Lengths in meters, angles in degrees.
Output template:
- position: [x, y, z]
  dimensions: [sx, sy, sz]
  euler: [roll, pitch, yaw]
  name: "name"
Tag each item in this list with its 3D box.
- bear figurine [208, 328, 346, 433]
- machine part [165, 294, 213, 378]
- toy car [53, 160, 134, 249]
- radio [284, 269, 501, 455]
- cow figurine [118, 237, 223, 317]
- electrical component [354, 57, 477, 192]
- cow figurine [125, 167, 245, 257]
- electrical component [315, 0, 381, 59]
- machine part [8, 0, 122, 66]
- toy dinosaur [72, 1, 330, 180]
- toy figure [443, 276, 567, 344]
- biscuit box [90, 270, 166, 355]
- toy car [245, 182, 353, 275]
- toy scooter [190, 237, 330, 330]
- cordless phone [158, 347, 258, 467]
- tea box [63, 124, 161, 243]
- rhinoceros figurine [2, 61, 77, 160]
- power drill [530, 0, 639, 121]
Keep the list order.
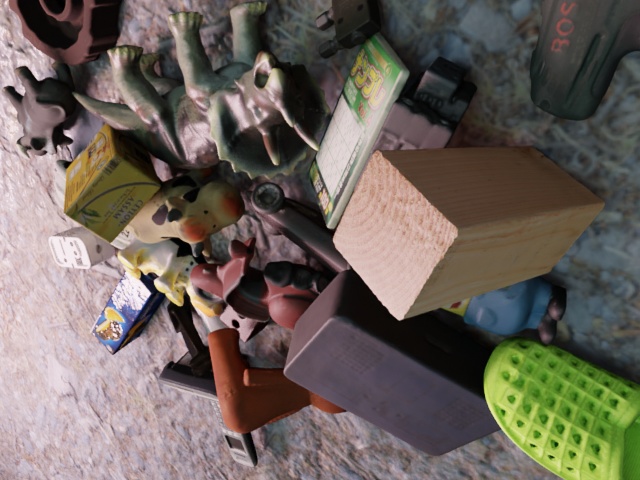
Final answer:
- position: [-0.036, 0.173, 0.700]
  dimensions: [0.120, 0.196, 0.132]
  euler: [81, 171, -47]
  name: "bear figurine"
- position: [-0.196, 0.133, 0.797]
  dimensions: [0.139, 0.039, 0.084]
  euler: [54, 150, 31]
  name: "machine part"
- position: [-0.342, -0.055, 0.827]
  dimensions: [0.202, 0.056, 0.073]
  euler: [31, 124, 17]
  name: "toy car"
- position: [0.083, 0.141, 0.583]
  dimensions: [0.229, 0.073, 0.131]
  euler: [32, 130, -12]
  name: "radio"
- position: [-0.193, 0.038, 0.762]
  dimensions: [0.167, 0.098, 0.068]
  euler: [29, 155, 12]
  name: "cow figurine"
- position: [0.090, -0.096, 0.495]
  dimensions: [0.058, 0.115, 0.134]
  euler: [28, 124, 4]
  name: "electrical component"
- position: [-0.176, -0.037, 0.679]
  dimensions: [0.195, 0.127, 0.085]
  euler: [-6, 128, 35]
  name: "cow figurine"
- position: [0.035, -0.218, 0.519]
  dimensions: [0.094, 0.021, 0.063]
  euler: [-21, 66, 36]
  name: "electrical component"
- position: [-0.337, -0.322, 0.706]
  dimensions: [0.180, 0.056, 0.179]
  euler: [14, 119, 27]
  name: "machine part"
- position: [-0.145, -0.146, 0.628]
  dimensions: [0.405, 0.131, 0.192]
  euler: [-7, 103, 42]
  name: "toy dinosaur"
- position: [0.151, 0.041, 0.543]
  dimensions: [0.180, 0.089, 0.082]
  euler: [19, 104, 14]
  name: "toy figure"
- position: [-0.303, 0.106, 0.870]
  dimensions: [0.059, 0.063, 0.202]
  euler: [46, 128, 6]
  name: "biscuit box"
- position: [-0.001, -0.002, 0.622]
  dimensions: [0.202, 0.089, 0.053]
  euler: [37, 81, 16]
  name: "toy car"
- position: [-0.062, 0.048, 0.633]
  dimensions: [0.184, 0.075, 0.135]
  euler: [14, 147, -5]
  name: "toy scooter"
- position: [-0.161, 0.267, 0.842]
  dimensions: [0.147, 0.089, 0.184]
  euler: [4, 117, 31]
  name: "cordless phone"
- position: [-0.268, -0.080, 0.687]
  dimensions: [0.098, 0.170, 0.068]
  euler: [-47, 124, 5]
  name: "tea box"
- position: [-0.403, -0.183, 0.788]
  dimensions: [0.190, 0.073, 0.112]
  euler: [-22, 97, 51]
  name: "rhinoceros figurine"
- position: [0.264, -0.178, 0.374]
  dimensions: [0.207, 0.086, 0.231]
  euler: [25, 124, 16]
  name: "power drill"
